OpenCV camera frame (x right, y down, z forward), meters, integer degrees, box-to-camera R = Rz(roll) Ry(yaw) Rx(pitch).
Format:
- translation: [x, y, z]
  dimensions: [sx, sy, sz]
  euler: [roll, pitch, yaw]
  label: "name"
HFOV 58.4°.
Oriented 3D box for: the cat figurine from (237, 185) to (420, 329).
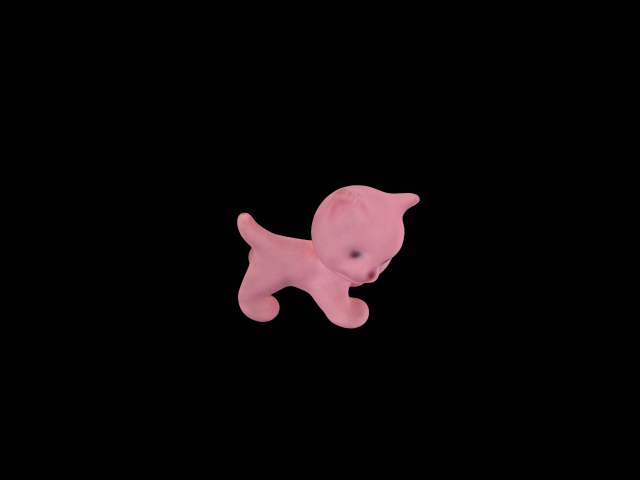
- translation: [0.004, 0.001, 0.400]
  dimensions: [0.127, 0.118, 0.067]
  euler: [2, 47, 2]
  label: "cat figurine"
